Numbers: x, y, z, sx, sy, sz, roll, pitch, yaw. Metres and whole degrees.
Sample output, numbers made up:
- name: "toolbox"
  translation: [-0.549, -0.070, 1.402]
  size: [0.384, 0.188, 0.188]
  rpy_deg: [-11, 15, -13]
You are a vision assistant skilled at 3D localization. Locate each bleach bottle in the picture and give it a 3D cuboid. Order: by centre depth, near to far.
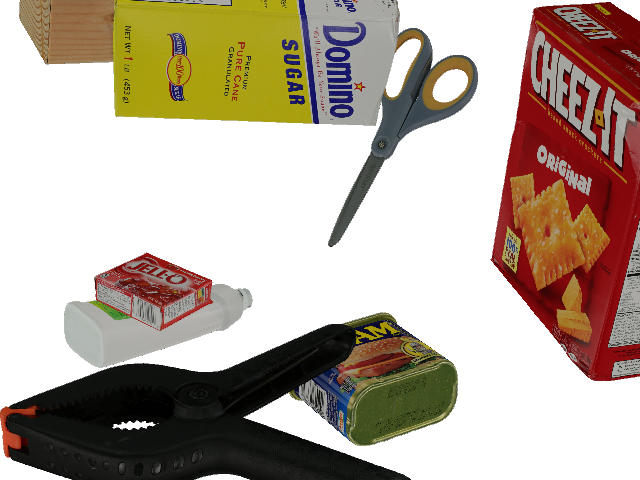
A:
- name: "bleach bottle"
  translation: [-0.203, 0.099, 1.408]
  size: [0.250, 0.068, 0.103]
  rpy_deg: [-13, 28, -39]

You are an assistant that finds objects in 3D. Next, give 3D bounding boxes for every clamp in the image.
- name: "clamp"
  translation: [-0.061, 0.092, 0.575]
  size: [0.210, 0.036, 0.164]
  rpy_deg: [1, 24, -4]

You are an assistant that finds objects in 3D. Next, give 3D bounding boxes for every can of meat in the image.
- name: "can of meat"
  translation: [0.039, 0.103, 0.792]
  size: [0.101, 0.057, 0.084]
  rpy_deg: [-13, 27, -30]

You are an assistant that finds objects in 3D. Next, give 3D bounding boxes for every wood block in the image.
- name: "wood block"
  translation: [-0.126, -0.202, 0.854]
  size: [0.205, 0.091, 0.090]
  rpy_deg: [-7, 38, -27]

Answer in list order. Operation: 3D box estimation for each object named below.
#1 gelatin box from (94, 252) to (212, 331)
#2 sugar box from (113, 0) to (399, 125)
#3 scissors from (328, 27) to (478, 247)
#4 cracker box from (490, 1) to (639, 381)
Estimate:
- name: "gelatin box"
  translation: [-0.161, 0.047, 1.030]
  size: [0.089, 0.030, 0.073]
  rpy_deg: [21, 30, 30]
- name: "sugar box"
  translation: [-0.043, -0.121, 0.686]
  size: [0.176, 0.048, 0.093]
  rpy_deg: [2, -40, -8]
- name: "scissors"
  translation: [0.073, -0.084, 0.904]
  size: [0.096, 0.202, 0.016]
  rpy_deg: [10, -10, 20]
- name: "cracker box"
  translation: [0.193, -0.035, 0.741]
  size: [0.072, 0.214, 0.164]
  rpy_deg: [-7, 34, -16]
